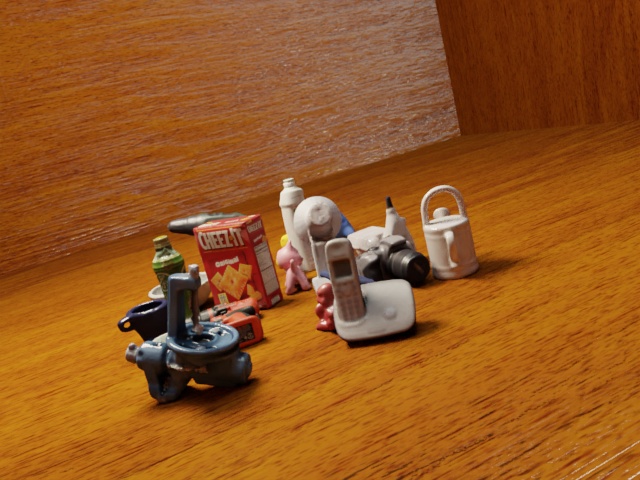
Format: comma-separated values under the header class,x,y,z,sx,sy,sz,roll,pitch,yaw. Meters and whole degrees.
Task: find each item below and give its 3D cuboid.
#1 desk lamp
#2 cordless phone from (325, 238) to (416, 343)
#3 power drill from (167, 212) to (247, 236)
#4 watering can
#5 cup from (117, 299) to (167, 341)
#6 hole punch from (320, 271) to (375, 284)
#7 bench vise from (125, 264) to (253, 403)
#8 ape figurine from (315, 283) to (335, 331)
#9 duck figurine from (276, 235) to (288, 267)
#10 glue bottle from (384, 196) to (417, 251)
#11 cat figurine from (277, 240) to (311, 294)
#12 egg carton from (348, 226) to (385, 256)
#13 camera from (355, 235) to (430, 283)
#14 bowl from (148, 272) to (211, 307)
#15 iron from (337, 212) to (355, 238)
class,x,y,z,sx,sy,sz,roll,pitch,yaw
desk lamp,0.012,0.005,1.355,0.118,0.214,0.203,-15,13,-4
cordless phone,0.086,0.081,1.010,0.147,0.185,0.094,-12,13,9
power drill,-0.304,0.017,1.664,0.230,0.208,0.075,-16,13,-8
watering can,0.270,-0.023,1.233,0.101,0.194,0.172,-17,13,-12
cup,-0.373,0.192,1.243,0.091,0.095,0.118,-1,18,46
hole punch,0.062,0.096,1.185,0.101,0.091,0.108,-19,13,-19
bench vise,-0.235,0.158,0.951,0.207,0.220,0.121,-16,13,-6
ape figurine,0.019,0.126,1.102,0.076,0.092,0.078,-14,13,0
duck figurine,-0.091,0.028,1.663,0.077,0.086,0.105,-4,16,37
glue bottle,0.182,-0.022,1.375,0.078,0.173,0.037,-20,14,-22
cat figurine,-0.071,0.061,1.424,0.067,0.118,0.127,-16,13,-6
egg carton,0.140,0.010,1.520,0.107,0.069,0.150,-20,14,-24
camera,0.165,0.049,1.255,0.143,0.101,0.136,-19,13,-20
bowl,-0.346,0.145,1.464,0.167,0.075,0.167,-14,13,3
iron,0.029,-0.060,1.784,0.118,0.141,0.258,-16,13,-7
